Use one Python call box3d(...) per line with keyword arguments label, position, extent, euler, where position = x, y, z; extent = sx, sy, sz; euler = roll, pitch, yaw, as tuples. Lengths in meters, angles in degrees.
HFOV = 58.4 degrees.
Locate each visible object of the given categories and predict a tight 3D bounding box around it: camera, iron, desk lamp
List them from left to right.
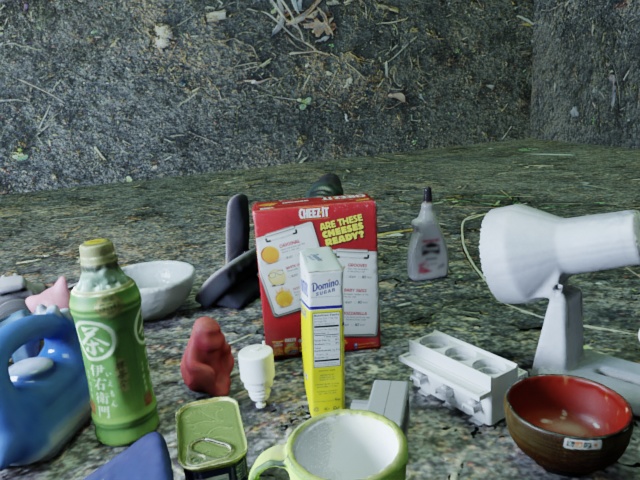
box3d(label="camera", position=(-0.490, 0.116, 0.888), extent=(0.143, 0.101, 0.136), euler=(-12, 17, -28))
box3d(label="iron", position=(-0.328, 0.147, 0.656), extent=(0.118, 0.141, 0.258), euler=(-2, 15, 8))
box3d(label="desk lamp", position=(0.294, 0.065, 0.669), extent=(0.202, 0.214, 0.118), euler=(9, 20, 40))

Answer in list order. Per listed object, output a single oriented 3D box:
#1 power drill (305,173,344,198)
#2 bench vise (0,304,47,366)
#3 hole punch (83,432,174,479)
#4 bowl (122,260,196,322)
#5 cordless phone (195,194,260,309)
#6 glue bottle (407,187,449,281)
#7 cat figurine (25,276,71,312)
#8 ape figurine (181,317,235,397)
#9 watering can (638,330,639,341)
box3d(label="power drill", position=(0.009, 0.003, 0.977), extent=(0.075, 0.208, 0.230), euler=(-2, 15, 8))
box3d(label="bench vise", position=(-0.460, 0.094, 0.732), extent=(0.208, 0.220, 0.121), euler=(-15, 19, -36))
box3d(label="hole punch", position=(-0.158, 0.218, 0.447), extent=(0.101, 0.091, 0.108), euler=(-9, 16, -20))
box3d(label="bowl", position=(-0.292, 0.093, 0.976), extent=(0.167, 0.075, 0.167), euler=(-3, 15, 1))
box3d(label="cordless phone", position=(-0.162, 0.018, 1.011), extent=(0.094, 0.185, 0.148), euler=(1, 16, 17))
box3d(label="glue bottle", position=(0.199, -0.013, 1.058), extent=(0.078, 0.173, 0.037), euler=(-8, 16, -14))
box3d(label="cat figurine", position=(-0.367, 0.114, 0.834), extent=(0.127, 0.118, 0.067), euler=(6, 18, 34))
box3d(label="ape figurine", position=(-0.141, 0.142, 0.723), extent=(0.075, 0.092, 0.078), euler=(6, 18, 34))
box3d(label="watering can", position=(0.406, 0.100, 0.547), extent=(0.173, 0.194, 0.101), euler=(-6, 15, -7))
